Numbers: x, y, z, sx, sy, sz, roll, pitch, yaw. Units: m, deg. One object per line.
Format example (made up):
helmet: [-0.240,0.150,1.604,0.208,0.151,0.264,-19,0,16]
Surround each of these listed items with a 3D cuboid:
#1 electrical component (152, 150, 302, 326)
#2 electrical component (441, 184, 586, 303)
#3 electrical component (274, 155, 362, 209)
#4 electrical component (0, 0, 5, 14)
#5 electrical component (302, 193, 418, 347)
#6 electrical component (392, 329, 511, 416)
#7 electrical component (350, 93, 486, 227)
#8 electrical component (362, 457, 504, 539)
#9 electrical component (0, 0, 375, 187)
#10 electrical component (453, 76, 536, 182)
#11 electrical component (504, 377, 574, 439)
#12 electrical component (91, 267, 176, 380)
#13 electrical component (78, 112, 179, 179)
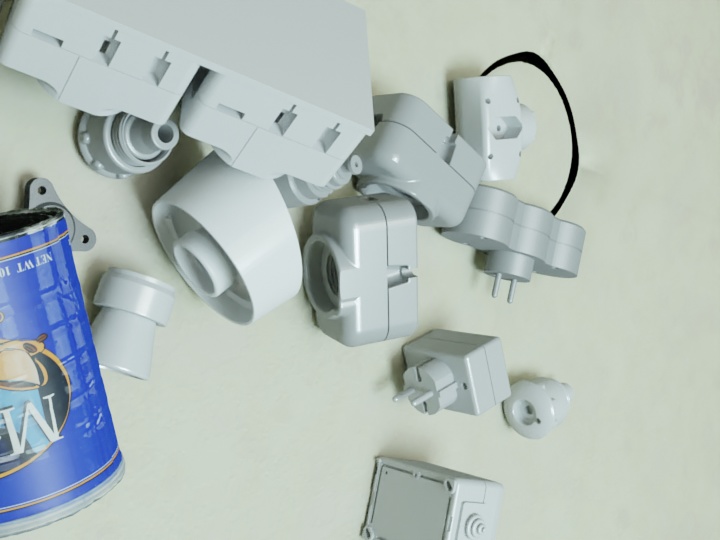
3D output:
electrical component: [-0.074,-0.019,0.634,0.064,0.099,0.099,-40,118,-25]
electrical component: [0.117,-0.012,0.830,0.138,0.052,0.073,19,80,-41]
electrical component: [-0.033,-0.061,0.682,0.040,0.078,0.040,11,76,-52]
electrical component: [-0.230,-0.128,0.519,0.100,0.048,0.099,38,69,-37]
electrical component: [0.000,0.000,0.718,0.059,0.054,0.095,-9,107,-28]
electrical component: [0.057,0.080,0.776,0.077,0.066,0.047,-25,109,-38]
electrical component: [0.037,-0.072,0.755,0.095,0.054,0.059,38,69,-37]
electrical component: [0.059,0.173,0.764,0.061,0.096,0.061,15,84,-41]
electrical component: [-0.090,-0.125,0.583,0.186,0.060,0.105,20,45,-24]
electrical component: [0.107,-0.108,0.820,0.079,0.043,0.077,-10,99,-40]
electrical component: [0.151,0.108,0.876,0.062,0.048,0.048,-15,103,-47]
electrical component: [-0.134,0.031,0.618,0.045,0.045,0.055,26,76,-39]
electrical component: [-0.126,-0.075,0.606,0.048,0.062,0.048,-4,96,-41]
